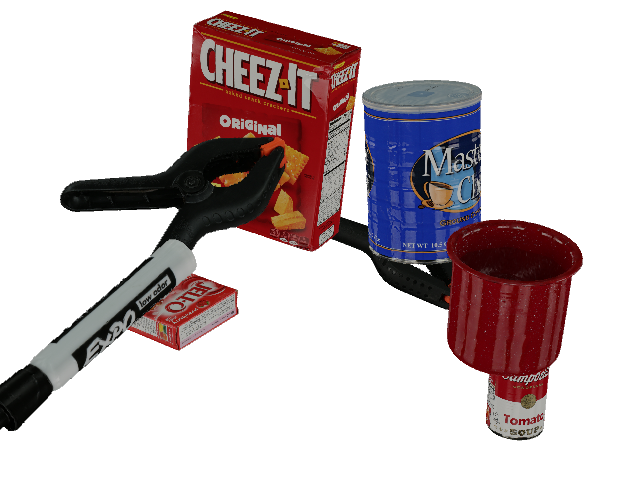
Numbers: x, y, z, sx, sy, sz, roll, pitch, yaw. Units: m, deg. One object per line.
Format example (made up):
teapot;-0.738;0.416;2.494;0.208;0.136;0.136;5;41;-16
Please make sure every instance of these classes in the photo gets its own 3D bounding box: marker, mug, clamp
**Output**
marker;-0.099;0.040;0.464;0.020;0.020;0.121;0;33;42
mug;0.129;0.036;0.762;0.093;0.081;0.117;-7;29;-15
clamp;0.073;0.004;1.195;0.164;0.036;0.210;-16;51;-35
clamp;-0.105;-0.035;0.800;0.171;0.120;0.039;-37;-23;-28

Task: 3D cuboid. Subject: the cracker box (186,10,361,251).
cracker box;-0.055;-0.112;1.111;0.164;0.214;0.072;19;32;21

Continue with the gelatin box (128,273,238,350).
gelatin box;-0.133;0.064;1.017;0.073;0.030;0.089;18;32;32

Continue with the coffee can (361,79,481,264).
coffee can;0.090;-0.062;0.939;0.103;0.140;0.103;-3;20;1

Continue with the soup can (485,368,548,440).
soup can;0.226;0.168;1.222;0.068;0.102;0.068;0;21;0
